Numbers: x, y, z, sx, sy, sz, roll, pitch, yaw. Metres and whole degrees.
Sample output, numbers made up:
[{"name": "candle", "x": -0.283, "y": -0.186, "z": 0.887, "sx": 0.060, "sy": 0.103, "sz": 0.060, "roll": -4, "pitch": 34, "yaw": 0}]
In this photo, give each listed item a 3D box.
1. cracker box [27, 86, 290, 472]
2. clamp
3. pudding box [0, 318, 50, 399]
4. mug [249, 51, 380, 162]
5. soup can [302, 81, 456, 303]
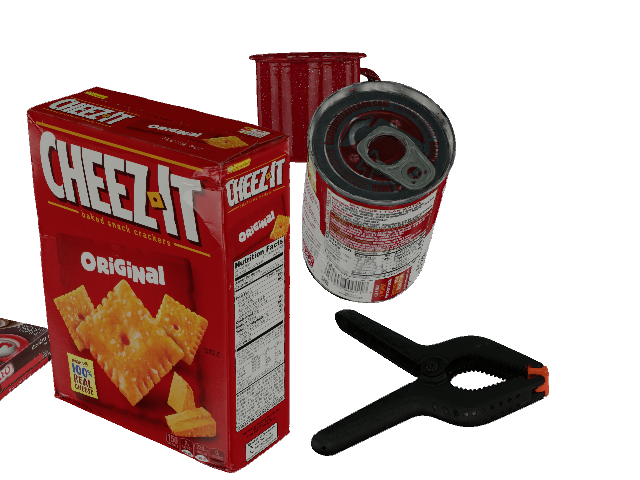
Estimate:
[{"name": "cracker box", "x": -0.103, "y": 0.024, "z": 0.686, "sx": 0.164, "sy": 0.214, "sz": 0.072, "roll": 17, "pitch": 29, "yaw": 31}, {"name": "clamp", "x": 0.095, "y": 0.132, "z": 0.951, "sx": 0.210, "sy": 0.036, "sz": 0.164, "roll": 4, "pitch": 44, "yaw": 17}, {"name": "pudding box", "x": -0.312, "y": 0.102, "z": 0.950, "sx": 0.114, "sy": 0.039, "sz": 0.089, "roll": 8, "pitch": 24, "yaw": 20}, {"name": "mug", "x": 0.001, "y": -0.109, "z": 0.858, "sx": 0.117, "sy": 0.081, "sz": 0.093, "roll": -10, "pitch": 15, "yaw": -33}, {"name": "soup can", "x": 0.025, "y": -0.020, "z": 0.525, "sx": 0.068, "sy": 0.068, "sz": 0.102, "roll": 0, "pitch": -30, "yaw": -3}]
